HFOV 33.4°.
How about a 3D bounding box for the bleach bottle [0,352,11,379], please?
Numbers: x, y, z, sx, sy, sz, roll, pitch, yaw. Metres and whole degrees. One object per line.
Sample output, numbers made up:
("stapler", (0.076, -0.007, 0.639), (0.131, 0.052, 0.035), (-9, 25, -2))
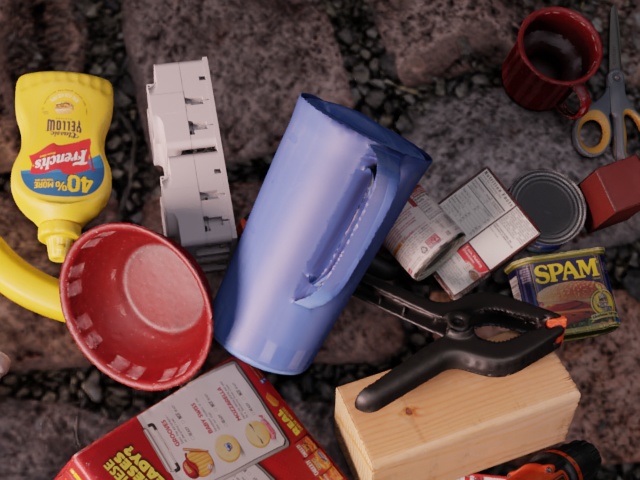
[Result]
("bleach bottle", (-0.359, 0.213, 0.944), (0.102, 0.068, 0.251), (13, 73, -4))

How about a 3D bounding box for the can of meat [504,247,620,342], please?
("can of meat", (0.248, 0.059, 1.088), (0.102, 0.057, 0.084), (-8, 75, -11))

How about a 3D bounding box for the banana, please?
("banana", (-0.265, 0.037, 1.028), (0.198, 0.037, 0.069), (33, 71, 3))

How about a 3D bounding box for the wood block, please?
("wood block", (0.125, 0.164, 1.002), (0.206, 0.090, 0.091), (-16, 51, -13))

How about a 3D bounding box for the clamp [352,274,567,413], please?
("clamp", (0.120, 0.081, 0.991), (0.210, 0.036, 0.164), (-7, 44, -7))

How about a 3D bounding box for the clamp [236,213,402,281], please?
("clamp", (0.004, -0.006, 1.082), (0.171, 0.039, 0.120), (-11, 69, -15))

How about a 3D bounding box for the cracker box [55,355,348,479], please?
("cracker box", (-0.099, 0.214, 0.930), (0.164, 0.072, 0.213), (50, 42, 9))

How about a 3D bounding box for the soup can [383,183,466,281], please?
("soup can", (0.085, -0.019, 1.044), (0.068, 0.068, 0.102), (-37, 75, -18))

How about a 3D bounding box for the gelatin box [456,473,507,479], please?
("gelatin box", (0.158, 0.262, 1.021), (0.089, 0.030, 0.073), (7, 73, -6))

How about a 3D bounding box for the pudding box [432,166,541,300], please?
("pudding box", (0.154, -0.006, 1.086), (0.113, 0.039, 0.090), (-37, 79, 2))

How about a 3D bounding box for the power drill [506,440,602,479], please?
("power drill", (0.232, 0.289, 0.984), (0.184, 0.057, 0.188), (-11, 80, -50))

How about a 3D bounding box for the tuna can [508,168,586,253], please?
("tuna can", (0.234, -0.030, 1.126), (0.086, 0.034, 0.086), (2, 72, -8))

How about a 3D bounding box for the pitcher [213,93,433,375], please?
("pitcher", (-0.006, 0.001, 0.968), (0.145, 0.149, 0.243), (32, 104, 22))

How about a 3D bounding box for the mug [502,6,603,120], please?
("mug", (0.253, -0.182, 1.153), (0.093, 0.081, 0.117), (-29, 78, -16))

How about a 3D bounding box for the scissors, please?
("scissors", (0.314, -0.171, 1.194), (0.096, 0.016, 0.202), (-8, 73, -11))

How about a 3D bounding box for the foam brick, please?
("foam brick", (0.306, -0.048, 1.120), (0.053, 0.078, 0.051), (-18, 77, -14))

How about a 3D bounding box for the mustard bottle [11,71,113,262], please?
("mustard bottle", (-0.253, -0.070, 1.049), (0.096, 0.058, 0.191), (3, 69, -14))

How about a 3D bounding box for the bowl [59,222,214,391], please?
("bowl", (-0.156, 0.053, 0.974), (0.162, 0.162, 0.055), (42, 30, 6))
